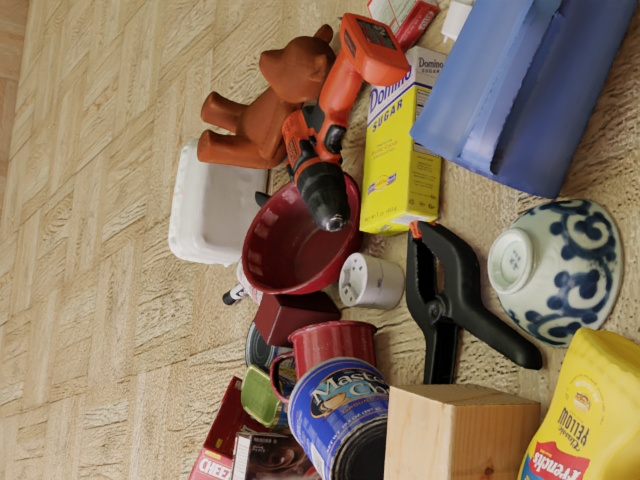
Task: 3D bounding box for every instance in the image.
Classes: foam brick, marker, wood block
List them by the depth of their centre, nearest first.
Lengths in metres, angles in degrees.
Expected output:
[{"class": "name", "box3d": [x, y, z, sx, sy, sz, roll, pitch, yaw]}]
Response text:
[{"class": "wood block", "box3d": [0.108, 0.224, 0.845, 0.090, 0.090, 0.206, 6, 93, 61]}, {"class": "foam brick", "box3d": [-0.026, 0.087, 1.193, 0.051, 0.078, 0.053, 52, 126, 54]}, {"class": "marker", "box3d": [-0.098, 0.061, 1.403, 0.121, 0.020, 0.020, -36, 50, 53]}]

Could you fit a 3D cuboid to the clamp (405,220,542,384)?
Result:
[{"class": "clamp", "box3d": [0.115, 0.076, 0.972, 0.165, 0.036, 0.210, -55, 39, 37]}]

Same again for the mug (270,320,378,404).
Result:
[{"class": "mug", "box3d": [0.005, 0.136, 1.085, 0.093, 0.117, 0.081, 57, -154, -67]}]

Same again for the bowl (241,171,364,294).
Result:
[{"class": "bowl", "box3d": [-0.008, 0.001, 1.175, 0.162, 0.055, 0.162, -25, 44, 26]}]

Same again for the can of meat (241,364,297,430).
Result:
[{"class": "can of meat", "box3d": [-0.030, 0.173, 1.161, 0.102, 0.083, 0.057, 19, 97, 62]}]

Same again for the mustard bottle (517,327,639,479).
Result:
[{"class": "mustard bottle", "box3d": [0.189, 0.166, 0.773, 0.096, 0.058, 0.192, 45, 121, 57]}]

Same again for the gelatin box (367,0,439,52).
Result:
[{"class": "gelatin box", "box3d": [0.089, -0.251, 1.150, 0.073, 0.030, 0.089, -54, 37, 38]}]

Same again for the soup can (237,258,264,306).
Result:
[{"class": "soup can", "box3d": [-0.053, 0.051, 1.268, 0.102, 0.068, 0.068, 41, 117, 60]}]

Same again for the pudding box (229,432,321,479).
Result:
[{"class": "pudding box", "box3d": [-0.039, 0.250, 1.120, 0.039, 0.113, 0.090, -1, 80, 60]}]

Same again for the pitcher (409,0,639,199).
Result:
[{"class": "pitcher", "box3d": [0.174, -0.162, 0.840, 0.149, 0.144, 0.243, 45, 117, 54]}]

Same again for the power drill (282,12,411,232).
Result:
[{"class": "power drill", "box3d": [0.023, -0.124, 1.104, 0.188, 0.057, 0.184, -60, 32, 32]}]

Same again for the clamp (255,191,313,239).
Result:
[{"class": "clamp", "box3d": [-0.034, -0.034, 1.294, 0.120, 0.039, 0.171, -51, 39, 44]}]

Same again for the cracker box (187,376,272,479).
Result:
[{"class": "cracker box", "box3d": [-0.122, 0.293, 1.248, 0.164, 0.072, 0.214, -71, 4, -68]}]

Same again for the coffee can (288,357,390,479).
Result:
[{"class": "coffee can", "box3d": [0.037, 0.177, 0.960, 0.140, 0.102, 0.103, -139, 63, -69]}]

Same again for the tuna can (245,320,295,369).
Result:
[{"class": "tuna can", "box3d": [-0.058, 0.128, 1.287, 0.086, 0.033, 0.086, -32, 52, 55]}]

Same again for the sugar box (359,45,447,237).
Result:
[{"class": "sugar box", "box3d": [0.084, -0.099, 1.086, 0.093, 0.048, 0.176, -23, 62, 59]}]
